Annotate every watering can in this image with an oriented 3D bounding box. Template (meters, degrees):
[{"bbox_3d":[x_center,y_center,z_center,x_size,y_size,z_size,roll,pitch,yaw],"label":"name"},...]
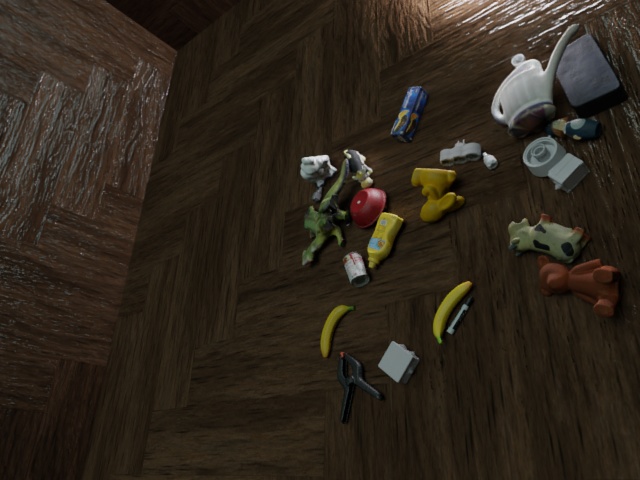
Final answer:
[{"bbox_3d":[0.631,-0.443,1.505,0.341,0.104,0.229,135,138,-54],"label":"watering can"}]

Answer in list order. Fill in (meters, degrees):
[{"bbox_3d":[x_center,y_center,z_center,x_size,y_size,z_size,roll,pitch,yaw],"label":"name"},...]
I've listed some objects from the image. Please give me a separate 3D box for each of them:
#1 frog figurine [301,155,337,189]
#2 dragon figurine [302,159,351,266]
[{"bbox_3d":[-0.026,-0.293,2.055,0.136,0.158,0.125,-27,51,32],"label":"frog figurine"},{"bbox_3d":[0.006,-0.098,1.954,0.242,0.121,0.414,-4,70,53],"label":"dragon figurine"}]
